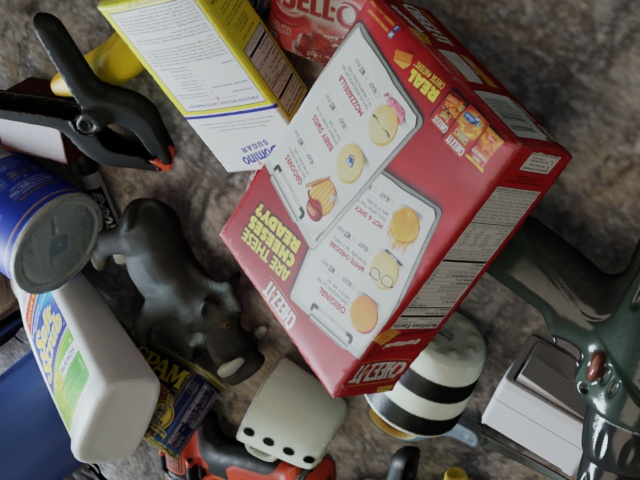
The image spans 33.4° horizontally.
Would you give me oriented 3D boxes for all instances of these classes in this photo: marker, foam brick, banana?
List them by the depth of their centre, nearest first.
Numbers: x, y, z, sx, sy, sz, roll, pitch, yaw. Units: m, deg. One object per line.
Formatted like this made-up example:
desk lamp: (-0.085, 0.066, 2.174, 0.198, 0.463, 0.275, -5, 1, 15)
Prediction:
banana: (-0.158, -0.164, 0.849, 0.069, 0.037, 0.198, 27, 144, -14)
foam brick: (-0.241, -0.107, 0.945, 0.078, 0.051, 0.053, 14, 126, 26)
marker: (-0.202, -0.034, 0.990, 0.020, 0.020, 0.121, 0, 119, 34)

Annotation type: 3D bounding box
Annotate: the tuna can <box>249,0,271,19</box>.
tuna can: (-0.070, -0.195, 0.778, 0.086, 0.033, 0.086, 18, 129, 24)

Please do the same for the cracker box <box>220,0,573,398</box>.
cracker box: (0.042, -0.028, 0.711, 0.164, 0.071, 0.214, 53, 122, 34)

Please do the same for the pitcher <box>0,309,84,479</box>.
pitcher: (-0.299, 0.183, 1.051, 0.149, 0.242, 0.145, 14, 128, 35)

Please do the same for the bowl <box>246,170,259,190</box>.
bowl: (-0.006, 0.001, 0.856, 0.162, 0.055, 0.162, 19, 129, 24)

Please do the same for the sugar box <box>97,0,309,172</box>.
sugar box: (-0.072, -0.125, 0.783, 0.094, 0.048, 0.176, -1, 143, 36)

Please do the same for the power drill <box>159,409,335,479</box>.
power drill: (-0.078, 0.249, 1.072, 0.188, 0.057, 0.184, 17, 128, 24)

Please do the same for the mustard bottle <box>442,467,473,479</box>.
mustard bottle: (0.127, 0.280, 0.953, 0.096, 0.058, 0.191, 14, 126, 33)

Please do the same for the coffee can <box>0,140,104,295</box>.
coffee can: (-0.284, -0.029, 0.977, 0.140, 0.102, 0.103, 33, 134, 24)

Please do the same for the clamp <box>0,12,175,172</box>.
clamp: (-0.199, -0.103, 0.876, 0.120, 0.039, 0.171, -23, 131, 35)

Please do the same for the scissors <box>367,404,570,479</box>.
scissors: (0.116, 0.170, 0.908, 0.202, 0.016, 0.096, 36, 139, 11)

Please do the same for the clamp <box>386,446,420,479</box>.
clamp: (0.074, 0.276, 0.927, 0.164, 0.036, 0.210, 52, 140, 6)

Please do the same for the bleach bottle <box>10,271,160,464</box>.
bleach bottle: (-0.239, 0.089, 1.009, 0.251, 0.067, 0.103, 47, 122, 40)

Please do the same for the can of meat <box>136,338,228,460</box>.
can of meat: (-0.153, 0.149, 1.019, 0.102, 0.084, 0.057, 24, 163, 33)

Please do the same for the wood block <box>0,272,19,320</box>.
wood block: (-0.390, 0.074, 1.144, 0.090, 0.090, 0.206, 47, 134, -2)

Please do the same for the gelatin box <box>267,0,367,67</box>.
gelatin box: (0.008, -0.160, 0.752, 0.089, 0.030, 0.073, 28, 132, 15)
